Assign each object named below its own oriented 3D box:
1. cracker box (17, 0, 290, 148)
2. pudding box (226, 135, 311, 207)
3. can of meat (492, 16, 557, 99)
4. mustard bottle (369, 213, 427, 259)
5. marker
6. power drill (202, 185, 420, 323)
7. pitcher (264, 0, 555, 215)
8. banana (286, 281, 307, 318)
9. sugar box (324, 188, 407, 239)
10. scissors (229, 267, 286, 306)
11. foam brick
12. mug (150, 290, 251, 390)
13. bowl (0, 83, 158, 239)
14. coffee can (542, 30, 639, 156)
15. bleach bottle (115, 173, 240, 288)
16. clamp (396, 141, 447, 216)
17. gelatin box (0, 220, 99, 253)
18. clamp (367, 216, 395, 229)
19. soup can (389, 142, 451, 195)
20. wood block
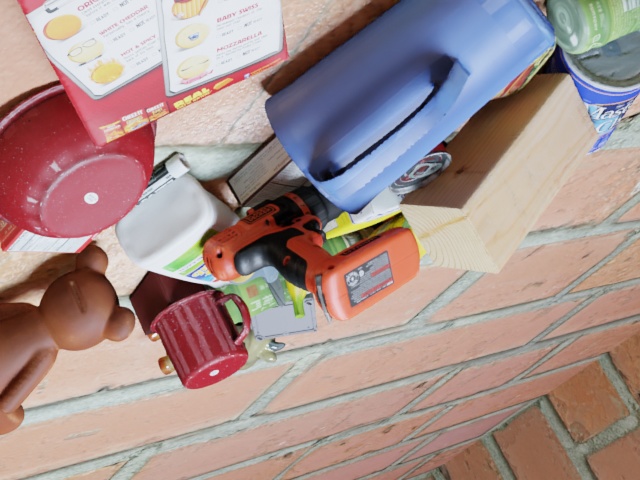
[{"bbox_3d":[-0.113,-0.167,0.715,0.164,0.072,0.214,-26,158,-7],"label":"cracker box"},{"bbox_3d":[-0.026,-0.076,1.085,0.114,0.039,0.089,-41,155,27],"label":"pudding box"},{"bbox_3d":[0.173,-0.180,1.056,0.083,0.057,0.102,-16,157,-35],"label":"can of meat"},{"bbox_3d":[0.123,-0.019,1.228,0.096,0.058,0.192,-49,-174,-37],"label":"mustard bottle"},{"bbox_3d":[-0.175,-0.041,1.010,0.121,0.020,0.020,-34,159,16],"label":"marker"},{"bbox_3d":[0.006,0.001,1.008,0.184,0.188,0.057,-32,121,-27],"label":"power drill"},{"bbox_3d":[0.081,-0.137,0.929,0.243,0.149,0.144,-38,157,18],"label":"pitcher"},{"bbox_3d":[-0.015,-0.006,1.206,0.037,0.070,0.198,-11,130,-21],"label":"banana"},{"bbox_3d":[0.061,-0.044,1.183,0.093,0.048,0.176,-19,180,-20],"label":"sugar box"},{"bbox_3d":[-0.069,0.044,1.172,0.096,0.016,0.202,-39,155,-28],"label":"scissors"},{"bbox_3d":[-0.173,0.064,1.217,0.052,0.051,0.078,-10,153,-39],"label":"foam brick"},{"bbox_3d":[-0.122,0.107,1.189,0.117,0.081,0.093,-37,158,21],"label":"mug"},{"bbox_3d":[-0.194,-0.052,0.865,0.162,0.055,0.162,-26,149,-18],"label":"bowl"},{"bbox_3d":[0.292,-0.169,1.161,0.102,0.103,0.140,-21,159,-16],"label":"coffee can"},{"bbox_3d":[-0.114,0.001,1.129,0.102,0.068,0.250,-38,161,9],"label":"bleach bottle"},{"bbox_3d":[0.141,-0.086,1.265,0.120,0.039,0.172,-18,166,-33],"label":"clamp"},{"bbox_3d":[-0.238,-0.020,0.969,0.073,0.030,0.089,-40,154,32],"label":"gelatin box"},{"bbox_3d":[0.028,0.032,1.408,0.164,0.036,0.210,-9,150,-38],"label":"clamp"},{"bbox_3d":[0.075,-0.105,1.047,0.068,0.102,0.068,-23,159,-10],"label":"soup can"},{"bbox_3d":[0.186,-0.072,1.097,0.091,0.090,0.205,7,-131,51],"label":"wood block"}]
